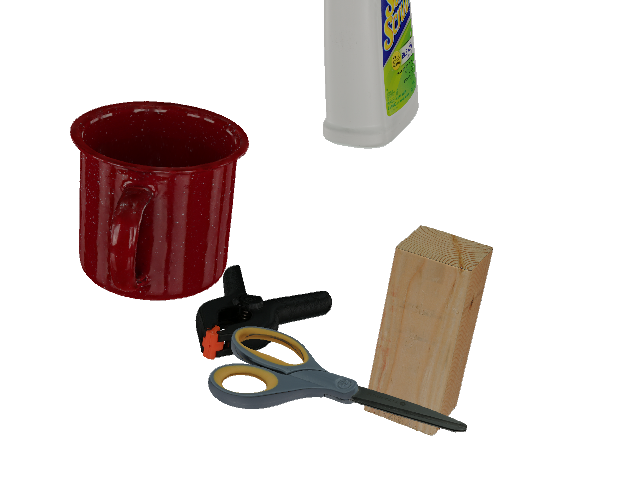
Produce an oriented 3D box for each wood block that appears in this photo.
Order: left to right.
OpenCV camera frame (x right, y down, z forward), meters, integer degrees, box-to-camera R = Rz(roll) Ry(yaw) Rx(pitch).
[{"bbox_3d":[0.122,0.101,1.210,0.090,0.206,0.090,18,23,20],"label":"wood block"}]

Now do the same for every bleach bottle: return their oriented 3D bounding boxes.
[{"bbox_3d":[0.037,-0.211,0.896,0.068,0.251,0.102,11,35,26],"label":"bleach bottle"}]

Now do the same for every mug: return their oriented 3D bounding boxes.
[{"bbox_3d":[-0.089,-0.015,0.567,0.093,0.081,0.117,8,27,0],"label":"mug"}]

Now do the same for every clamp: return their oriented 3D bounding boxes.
[{"bbox_3d":[-0.078,0.068,1.053,0.120,0.039,0.171,13,19,28],"label":"clamp"}]

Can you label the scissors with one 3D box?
[{"bbox_3d":[0.000,0.119,0.800,0.202,0.016,0.096,25,40,32],"label":"scissors"}]
